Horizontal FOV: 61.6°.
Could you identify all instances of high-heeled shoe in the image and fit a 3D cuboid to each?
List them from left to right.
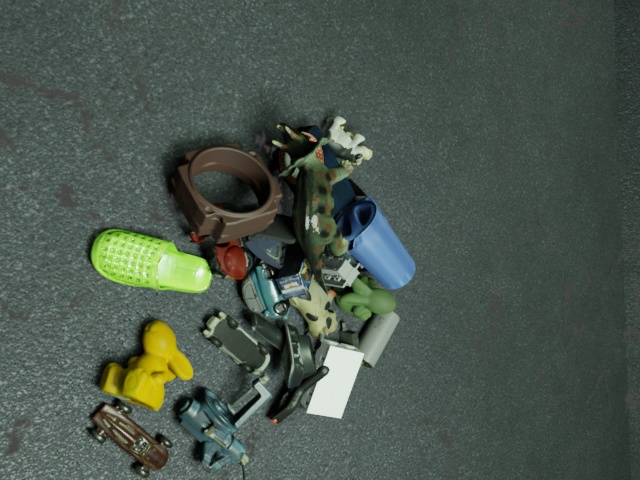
[{"bbox_3d":[0.103,-0.036,1.501,0.145,0.086,0.248,-35,99,2],"label":"high-heeled shoe"}]

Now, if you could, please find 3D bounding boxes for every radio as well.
[{"bbox_3d":[-0.014,-0.164,1.373,0.131,0.073,0.229,-46,118,-26],"label":"radio"}]

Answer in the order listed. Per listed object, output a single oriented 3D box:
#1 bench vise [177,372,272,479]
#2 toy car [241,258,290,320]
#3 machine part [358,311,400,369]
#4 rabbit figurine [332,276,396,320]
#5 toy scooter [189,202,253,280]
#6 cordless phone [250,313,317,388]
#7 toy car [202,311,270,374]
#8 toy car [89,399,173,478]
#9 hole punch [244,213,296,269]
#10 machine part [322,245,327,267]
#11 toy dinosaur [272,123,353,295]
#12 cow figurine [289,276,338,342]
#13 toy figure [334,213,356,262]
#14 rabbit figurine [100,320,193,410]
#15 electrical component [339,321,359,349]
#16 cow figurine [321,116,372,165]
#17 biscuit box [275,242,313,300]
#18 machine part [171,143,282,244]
[{"bbox_3d":[-0.197,0.409,1.233,0.240,0.129,0.223,-42,100,-8],"label":"bench vise"},{"bbox_3d":[-0.136,0.121,1.280,0.103,0.109,0.161,-20,112,1],"label":"toy car"},{"bbox_3d":[0.160,0.278,1.550,0.079,0.079,0.243,47,67,-32],"label":"machine part"},{"bbox_3d":[0.124,0.147,1.449,0.159,0.170,0.121,31,74,-37],"label":"rabbit figurine"},{"bbox_3d":[-0.227,0.013,1.203,0.135,0.075,0.183,-25,104,-51],"label":"toy scooter"},{"bbox_3d":[-0.098,0.257,1.283,0.184,0.089,0.147,43,24,-42],"label":"cordless phone"},{"bbox_3d":[-0.196,0.246,1.274,0.073,0.056,0.201,-51,121,-16],"label":"toy car"},{"bbox_3d":[-0.394,0.419,1.132,0.089,0.053,0.202,-47,122,-22],"label":"toy car"},{"bbox_3d":[-0.119,-0.005,1.249,0.116,0.142,0.092,16,124,-6],"label":"hole punch"},{"bbox_3d":[-0.003,-0.004,1.349,0.084,0.039,0.138,-62,147,-64],"label":"machine part"},{"bbox_3d":[-0.016,-0.070,1.197,0.192,0.131,0.404,-3,89,-58],"label":"toy dinosaur"},{"bbox_3d":[-0.017,0.178,1.395,0.194,0.086,0.127,49,59,-33],"label":"cow figurine"},{"bbox_3d":[0.062,-0.007,1.460,0.064,0.058,0.154,-46,123,-62],"label":"toy figure"},{"bbox_3d":[-0.344,0.258,1.122,0.162,0.122,0.173,35,54,-38],"label":"rabbit figurine"},{"bbox_3d":[0.082,0.273,1.495,0.021,0.063,0.094,-15,102,-37],"label":"electrical component"},{"bbox_3d":[0.068,-0.246,1.434,0.167,0.068,0.098,36,77,-32],"label":"cow figurine"},{"bbox_3d":[-0.053,0.067,1.295,0.203,0.063,0.059,-74,146,-66],"label":"biscuit box"},{"bbox_3d":[-0.199,-0.106,1.156,0.201,0.087,0.201,-19,70,-36],"label":"machine part"}]
